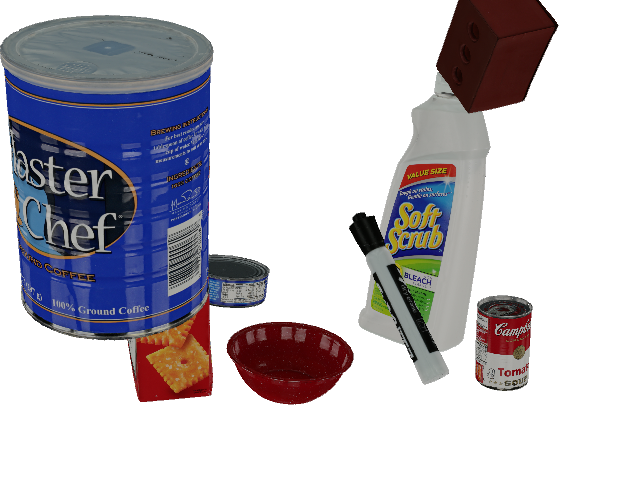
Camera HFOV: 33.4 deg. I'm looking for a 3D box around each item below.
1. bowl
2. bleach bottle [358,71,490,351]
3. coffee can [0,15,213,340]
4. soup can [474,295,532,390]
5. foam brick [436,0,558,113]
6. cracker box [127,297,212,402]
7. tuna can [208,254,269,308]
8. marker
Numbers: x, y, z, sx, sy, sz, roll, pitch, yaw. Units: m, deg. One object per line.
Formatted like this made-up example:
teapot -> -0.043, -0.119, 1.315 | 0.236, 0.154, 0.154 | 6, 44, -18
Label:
bowl -> -0.040, 0.162, 1.360 | 0.162, 0.055, 0.162 | 4, 21, -2
bleach bottle -> 0.099, -0.029, 0.981 | 0.103, 0.251, 0.067 | 18, 21, 35
coffee can -> -0.108, -0.034, 0.554 | 0.103, 0.140, 0.103 | 3, 28, -2
soup can -> 0.229, 0.128, 1.338 | 0.068, 0.102, 0.068 | -1, 19, 0
foam brick -> 0.124, -0.138, 0.761 | 0.051, 0.053, 0.078 | -17, -31, -22
cracker box -> -0.135, 0.006, 0.926 | 0.072, 0.214, 0.164 | -3, 25, -13
tuna can -> -0.098, 0.043, 1.127 | 0.086, 0.034, 0.086 | 7, 14, -2
marker -> 0.050, 0.036, 0.697 | 0.020, 0.121, 0.020 | -23, -15, -7
